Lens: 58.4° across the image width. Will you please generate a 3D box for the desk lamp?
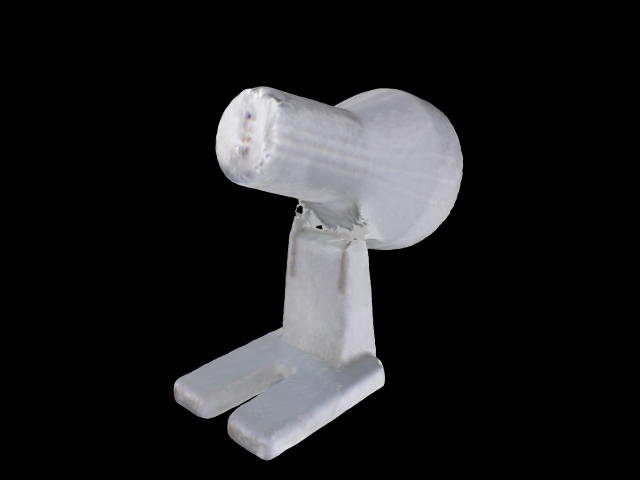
[{"bbox_3d":[0.004,0.001,0.400,0.117,0.214,0.204,14,22,38],"label":"desk lamp"}]
